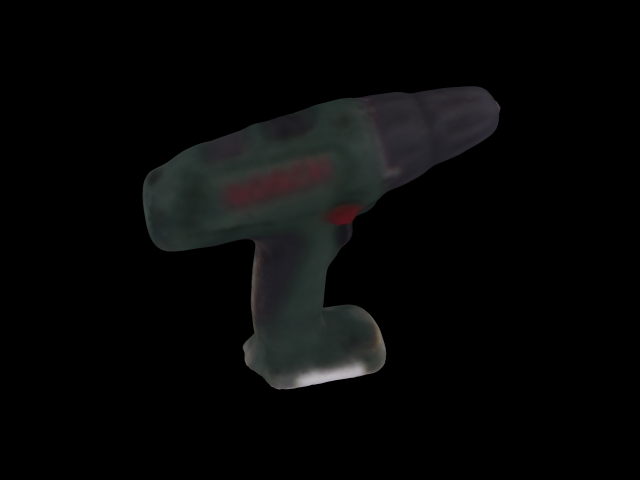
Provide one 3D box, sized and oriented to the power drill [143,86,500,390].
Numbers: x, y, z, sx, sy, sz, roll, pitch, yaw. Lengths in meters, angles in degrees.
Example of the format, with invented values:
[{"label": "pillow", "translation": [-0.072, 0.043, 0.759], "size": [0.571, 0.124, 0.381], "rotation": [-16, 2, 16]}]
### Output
[{"label": "power drill", "translation": [0.004, 0.001, 0.400], "size": [0.230, 0.208, 0.075], "rotation": [-8, 35, -11]}]
